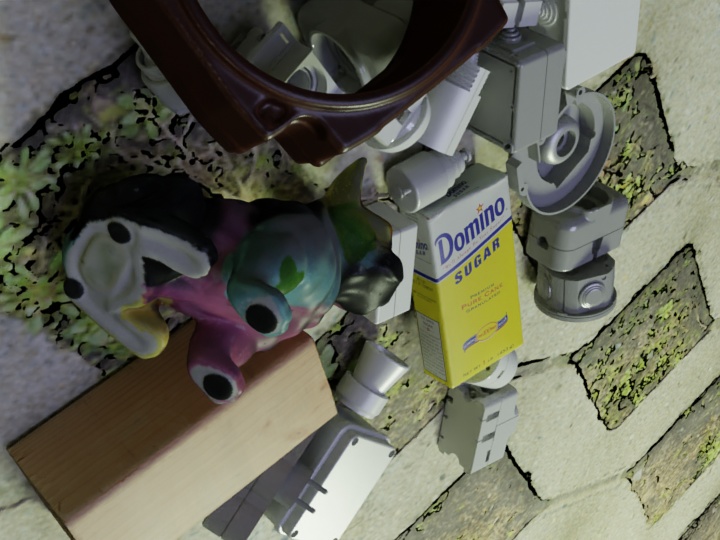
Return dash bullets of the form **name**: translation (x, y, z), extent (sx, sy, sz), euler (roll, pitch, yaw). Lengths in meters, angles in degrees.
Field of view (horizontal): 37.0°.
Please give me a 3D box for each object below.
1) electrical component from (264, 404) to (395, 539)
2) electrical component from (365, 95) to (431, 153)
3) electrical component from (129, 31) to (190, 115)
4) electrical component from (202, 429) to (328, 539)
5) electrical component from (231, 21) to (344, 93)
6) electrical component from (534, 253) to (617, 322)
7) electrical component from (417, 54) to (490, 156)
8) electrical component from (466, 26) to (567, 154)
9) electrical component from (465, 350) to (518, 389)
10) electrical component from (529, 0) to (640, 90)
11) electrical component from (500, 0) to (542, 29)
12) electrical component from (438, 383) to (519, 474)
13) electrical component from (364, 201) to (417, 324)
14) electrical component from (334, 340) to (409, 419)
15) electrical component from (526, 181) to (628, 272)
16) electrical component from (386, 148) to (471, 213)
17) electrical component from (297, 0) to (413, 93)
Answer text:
- **electrical component**: translation (-0.031, 0.179, 0.942), extent (0.078, 0.057, 0.113), euler (29, 95, -51)
- **electrical component**: translation (0.015, -0.121, 0.774), extent (0.078, 0.058, 0.057), euler (-54, 138, -1)
- **electrical component**: translation (-0.114, -0.127, 0.650), extent (0.043, 0.043, 0.062), euler (-49, 139, -7)
- **electrical component**: translation (-0.062, 0.170, 0.880), extent (0.138, 0.074, 0.052), euler (-57, 178, 4)
- **electrical component**: translation (-0.053, -0.123, 0.697), extent (0.042, 0.064, 0.081), euler (-50, 141, -7)
- **electrical component**: translation (0.210, 0.011, 1.049), extent (0.080, 0.080, 0.051), euler (-27, 129, -30)
- **electrical component**: translation (0.070, -0.134, 0.830), extent (0.043, 0.043, 0.081), euler (11, 109, -49)
- **electrical component**: translation (0.124, -0.153, 0.856), extent (0.061, 0.062, 0.096), euler (-27, 134, -30)
- **electrical component**: translation (0.119, 0.085, 1.031), extent (0.055, 0.055, 0.047), euler (-58, 145, 4)
- **electrical component**: translation (0.184, -0.209, 0.886), extent (0.100, 0.048, 0.099), euler (-30, 135, -27)
- **electrical component**: translation (0.112, -0.216, 0.811), extent (0.066, 0.048, 0.055), euler (-13, 128, -35)
- **electrical component**: translation (0.121, 0.149, 1.080), extent (0.056, 0.050, 0.089), euler (-18, 129, -36)
- **electrical component**: translation (0.000, 0.000, 0.853), extent (0.076, 0.047, 0.083), euler (-22, 131, -33)
- **electrical component**: translation (0.010, 0.095, 0.933), extent (0.045, 0.045, 0.055), euler (28, 96, -51)
- **electrical component**: translation (0.207, -0.046, 1.023), extent (0.095, 0.054, 0.059), euler (-23, 131, -33)
- **electrical component**: translation (0.057, -0.077, 0.860), extent (0.078, 0.040, 0.040), euler (-30, 135, -27)
- **electrical component**: translation (0.006, -0.152, 0.711), extent (0.059, 0.095, 0.053), euler (-41, 139, -16)
